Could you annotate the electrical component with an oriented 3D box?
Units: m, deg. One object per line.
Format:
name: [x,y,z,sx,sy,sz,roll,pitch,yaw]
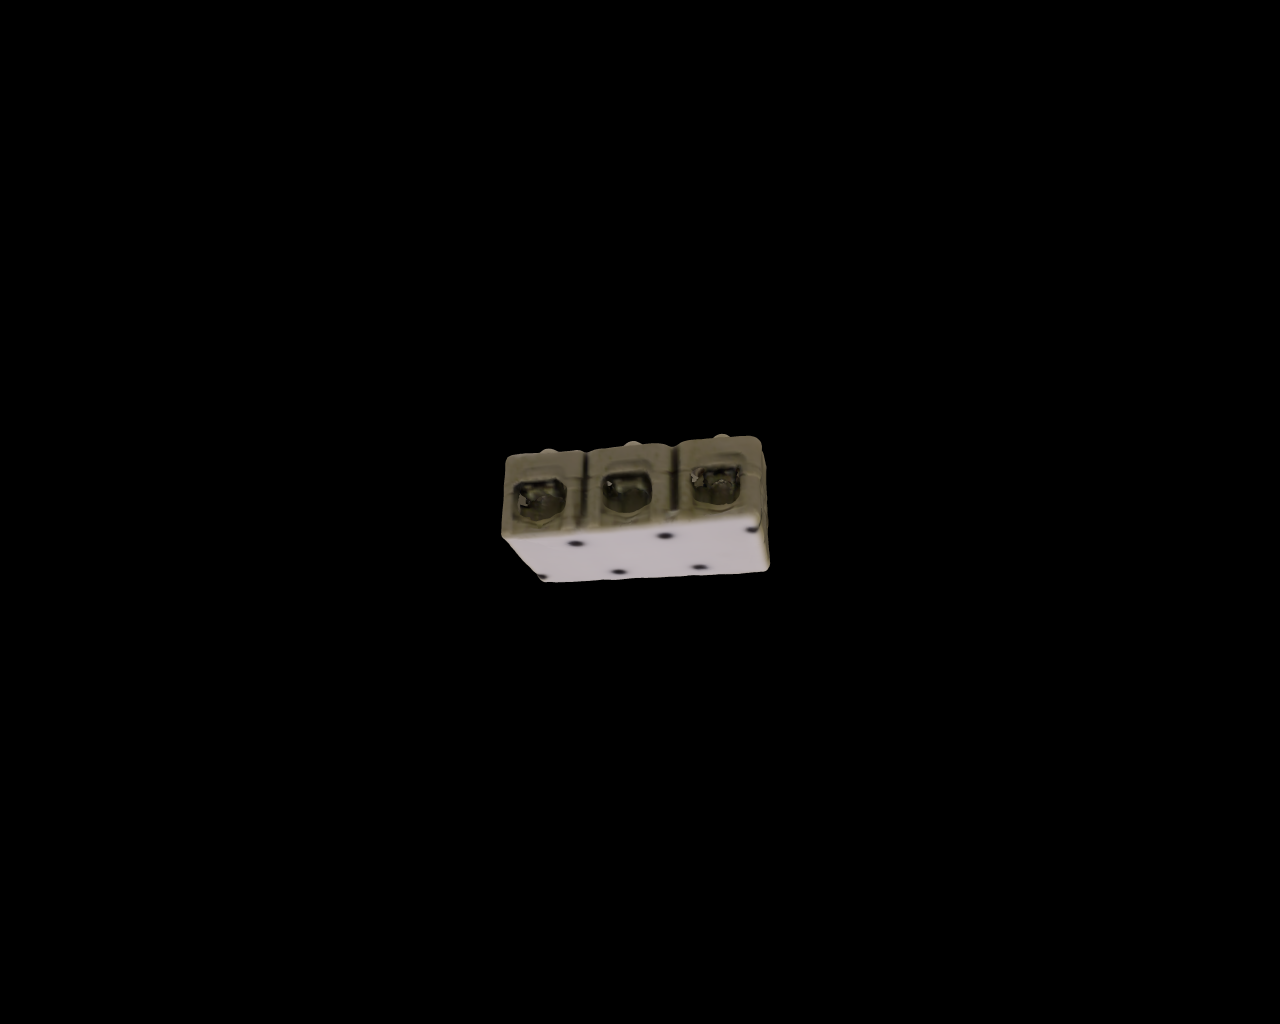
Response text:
electrical component: [0.001,-0.003,0.650,0.150,0.062,0.089,-4,-23,9]
